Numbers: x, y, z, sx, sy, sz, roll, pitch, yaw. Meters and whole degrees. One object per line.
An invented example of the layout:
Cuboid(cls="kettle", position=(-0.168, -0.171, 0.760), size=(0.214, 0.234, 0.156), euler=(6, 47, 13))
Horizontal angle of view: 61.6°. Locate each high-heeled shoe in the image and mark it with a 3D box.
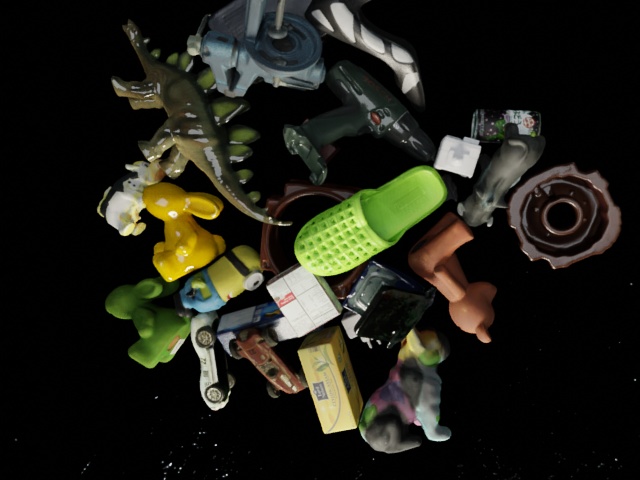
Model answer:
Cuboid(cls="high-heeled shoe", position=(0.081, -0.296, 0.877), size=(0.145, 0.086, 0.248), euler=(-14, 126, 18))

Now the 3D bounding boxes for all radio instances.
Cuboid(cls="radio", position=(-0.063, -0.376, 0.925), size=(0.230, 0.073, 0.131), euler=(-26, 95, 16))

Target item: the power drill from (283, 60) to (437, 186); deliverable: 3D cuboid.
Cuboid(cls="power drill", position=(0.059, -0.178, 0.897), size=(0.207, 0.086, 0.232), euler=(-37, 85, -13))

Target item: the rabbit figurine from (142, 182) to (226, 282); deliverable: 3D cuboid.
Cuboid(cls="rabbit figurine", position=(-0.257, -0.031, 0.992), size=(0.162, 0.122, 0.173), euler=(-25, 103, 3))

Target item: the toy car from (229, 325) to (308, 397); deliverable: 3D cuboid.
Cuboid(cls="toy car", position=(-0.090, 0.237, 1.013), size=(0.089, 0.053, 0.201), euler=(-23, 124, 13))

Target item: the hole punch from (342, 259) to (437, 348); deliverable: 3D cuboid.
Cuboid(cls="hole punch", position=(0.112, 0.105, 0.913), size=(0.115, 0.092, 0.142), euler=(18, 113, -30))

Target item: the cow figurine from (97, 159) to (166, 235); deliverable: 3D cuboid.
Cuboid(cls="cow figurine", position=(-0.359, -0.097, 1.036), size=(0.098, 0.068, 0.167), euler=(35, 103, 9))

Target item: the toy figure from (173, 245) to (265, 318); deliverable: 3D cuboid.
Cuboid(cls="toy figure", position=(-0.188, 0.078, 1.007), size=(0.180, 0.082, 0.089), euler=(-26, 101, -2))

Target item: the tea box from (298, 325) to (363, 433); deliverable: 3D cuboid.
Cuboid(cls="tea box", position=(0.023, 0.259, 1.009), size=(0.068, 0.098, 0.169), euler=(-15, 99, 14))

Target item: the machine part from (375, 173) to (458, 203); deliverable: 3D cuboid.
Cuboid(cls="machine part", position=(0.172, -0.078, 0.950), size=(0.139, 0.039, 0.084), euler=(-13, 92, 14))

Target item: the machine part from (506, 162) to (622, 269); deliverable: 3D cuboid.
Cuboid(cls="machine part", position=(0.404, -0.043, 0.903), size=(0.180, 0.056, 0.179), euler=(2, 100, 12))

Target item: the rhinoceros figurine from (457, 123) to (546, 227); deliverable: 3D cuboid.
Cuboid(cls="rhinoceros figurine", position=(0.293, -0.098, 0.874), size=(0.073, 0.112, 0.190), euler=(23, 138, -3))

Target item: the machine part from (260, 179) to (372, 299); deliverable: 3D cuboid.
Cuboid(cls="machine part", position=(-0.002, -0.003, 0.972), size=(0.201, 0.087, 0.201), euler=(9, 103, 9))

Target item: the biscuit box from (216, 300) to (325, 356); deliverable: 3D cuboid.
Cuboid(cls="biscuit box", position=(-0.092, 0.157, 1.022), size=(0.203, 0.059, 0.062), euler=(-16, 122, 13))

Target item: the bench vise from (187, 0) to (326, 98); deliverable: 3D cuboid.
Cuboid(cls="bench vise", position=(-0.089, -0.312, 0.804), size=(0.224, 0.240, 0.129), euler=(21, 63, -2))

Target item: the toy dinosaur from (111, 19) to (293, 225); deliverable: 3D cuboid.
Cuboid(cls="toy dinosaur", position=(-0.217, -0.198, 0.945), size=(0.199, 0.105, 0.471), euler=(-30, 85, 6))

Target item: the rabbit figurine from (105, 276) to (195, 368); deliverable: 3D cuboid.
Cuboid(cls="rabbit figurine", position=(-0.342, 0.142, 1.048), size=(0.170, 0.121, 0.159), euler=(36, 99, 9))

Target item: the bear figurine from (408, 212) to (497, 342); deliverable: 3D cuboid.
Cuboid(cls="bear figurine", position=(0.248, 0.067, 0.921), size=(0.196, 0.120, 0.132), euler=(45, 101, -1))

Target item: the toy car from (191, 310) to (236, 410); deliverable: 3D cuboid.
Cuboid(cls="toy car", position=(-0.212, 0.234, 1.060), size=(0.056, 0.073, 0.201), euler=(-4, 100, 12))

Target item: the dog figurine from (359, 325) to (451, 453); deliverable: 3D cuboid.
Cuboid(cls="dog figurine", position=(0.150, 0.251, 0.974), size=(0.192, 0.108, 0.219), euler=(-11, 94, -7))
